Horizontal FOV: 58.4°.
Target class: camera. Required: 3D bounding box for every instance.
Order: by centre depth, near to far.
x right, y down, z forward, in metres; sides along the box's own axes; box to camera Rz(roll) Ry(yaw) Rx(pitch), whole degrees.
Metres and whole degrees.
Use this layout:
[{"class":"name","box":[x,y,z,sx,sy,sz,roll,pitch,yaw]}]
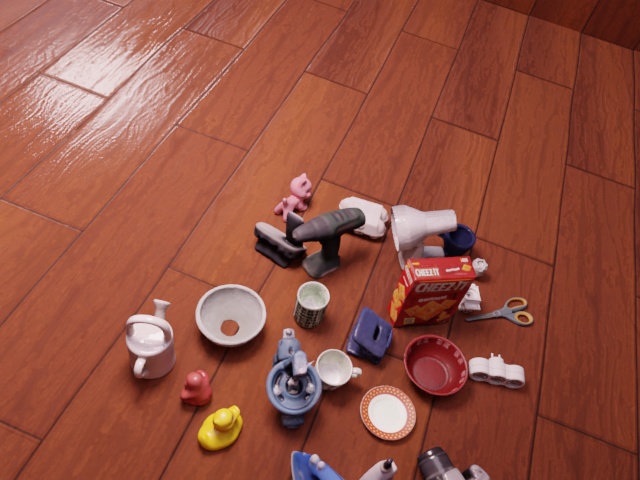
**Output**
[{"class":"camera","box":[0.280,0.506,1.216,0.143,0.101,0.136,-14,55,-21]}]

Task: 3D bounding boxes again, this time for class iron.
[{"class":"iron","box":[0.026,0.508,1.135,0.119,0.141,0.257,-27,61,-29]}]

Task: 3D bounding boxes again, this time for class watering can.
[{"class":"watering can","box":[-0.373,0.212,1.258,0.101,0.194,0.172,-6,53,-16]}]

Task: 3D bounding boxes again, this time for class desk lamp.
[{"class":"desk lamp","box":[0.274,-0.005,1.554,0.203,0.213,0.118,1,51,-11]}]

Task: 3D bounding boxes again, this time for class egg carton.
[{"class":"egg carton","box":[0.122,-0.063,1.663,0.150,0.069,0.107,16,50,2]}]

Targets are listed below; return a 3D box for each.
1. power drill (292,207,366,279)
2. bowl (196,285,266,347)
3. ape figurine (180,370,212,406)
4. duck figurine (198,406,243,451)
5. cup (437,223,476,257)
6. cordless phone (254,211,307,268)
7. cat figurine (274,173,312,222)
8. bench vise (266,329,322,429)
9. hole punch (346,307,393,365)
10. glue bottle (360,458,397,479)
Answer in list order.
[{"class":"power drill","box":[0.014,0.005,1.495,0.230,0.208,0.075,-28,61,-29]},{"class":"bowl","box":[-0.215,0.194,1.382,0.167,0.075,0.167,6,51,-7]},{"class":"ape figurine","box":[-0.273,0.320,1.257,0.078,0.092,0.076,-32,64,-31]},{"class":"duck figurine","box":[-0.211,0.393,1.215,0.105,0.086,0.077,-32,63,-31]},{"class":"cup","box":[0.375,0.010,1.640,0.117,0.095,0.092,20,50,5]},{"class":"cordless phone","box":[-0.100,-0.029,1.514,0.147,0.185,0.094,29,52,12]},{"class":"cat figurine","box":[-0.070,-0.131,1.647,0.067,0.118,0.128,35,53,17]},{"class":"bench vise","box":[-0.069,0.280,1.249,0.122,0.220,0.207,-15,56,-22]},{"class":"hole punch","box":[0.128,0.234,1.410,0.101,0.091,0.109,20,50,5]},{"class":"glue bottle","box":[0.123,0.475,1.161,0.078,0.173,0.037,-20,58,-25]}]
